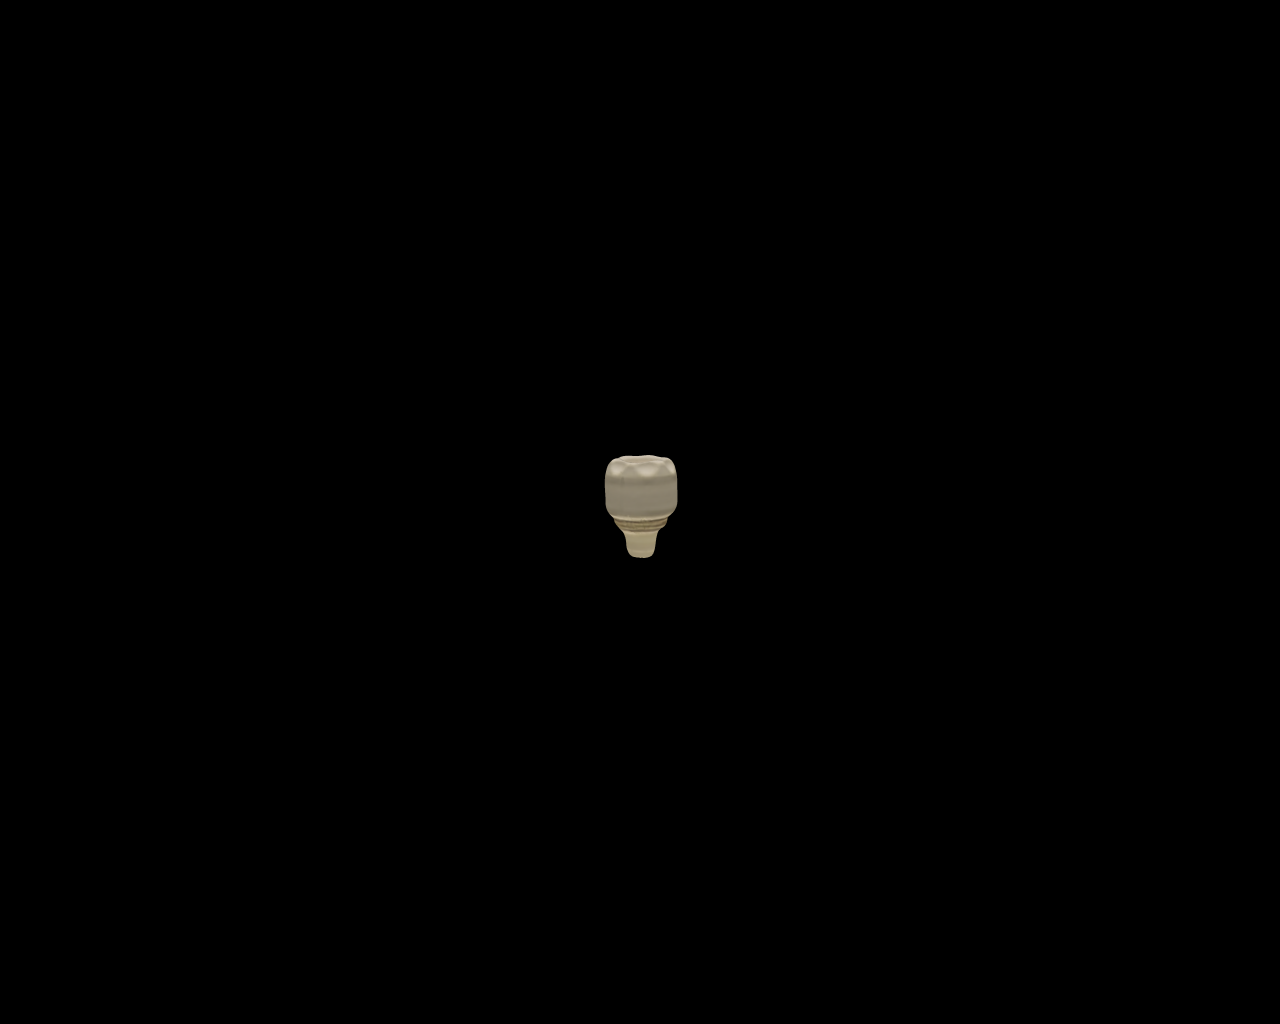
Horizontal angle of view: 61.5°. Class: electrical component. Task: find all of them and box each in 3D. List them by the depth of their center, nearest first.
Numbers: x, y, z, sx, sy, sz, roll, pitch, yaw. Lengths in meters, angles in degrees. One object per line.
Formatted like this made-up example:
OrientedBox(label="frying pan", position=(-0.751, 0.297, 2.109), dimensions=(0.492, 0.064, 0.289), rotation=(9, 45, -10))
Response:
OrientedBox(label="electrical component", position=(0.001, -0.003, 0.650), dimensions=(0.043, 0.062, 0.043), rotation=(0, 10, 0))
